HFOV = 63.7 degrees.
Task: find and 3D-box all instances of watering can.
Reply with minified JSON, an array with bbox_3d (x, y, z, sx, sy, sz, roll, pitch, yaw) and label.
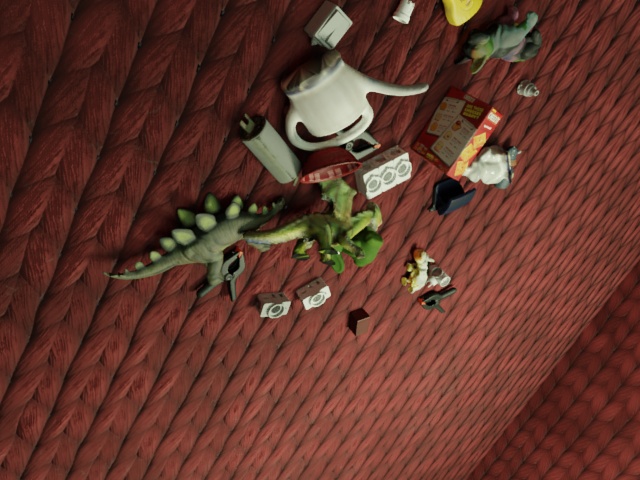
[{"bbox_3d":[0.059,-0.340,1.192,0.346,0.106,0.220,-28,127,12],"label":"watering can"}]

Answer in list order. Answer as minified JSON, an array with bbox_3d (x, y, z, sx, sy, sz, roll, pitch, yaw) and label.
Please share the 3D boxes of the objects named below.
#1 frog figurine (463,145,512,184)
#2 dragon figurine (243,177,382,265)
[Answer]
[{"bbox_3d":[0.529,-0.236,1.664,0.159,0.125,0.134,-6,145,15],"label":"frog figurine"},{"bbox_3d":[0.004,-0.069,1.365,0.409,0.121,0.246,14,69,-28],"label":"dragon figurine"}]
